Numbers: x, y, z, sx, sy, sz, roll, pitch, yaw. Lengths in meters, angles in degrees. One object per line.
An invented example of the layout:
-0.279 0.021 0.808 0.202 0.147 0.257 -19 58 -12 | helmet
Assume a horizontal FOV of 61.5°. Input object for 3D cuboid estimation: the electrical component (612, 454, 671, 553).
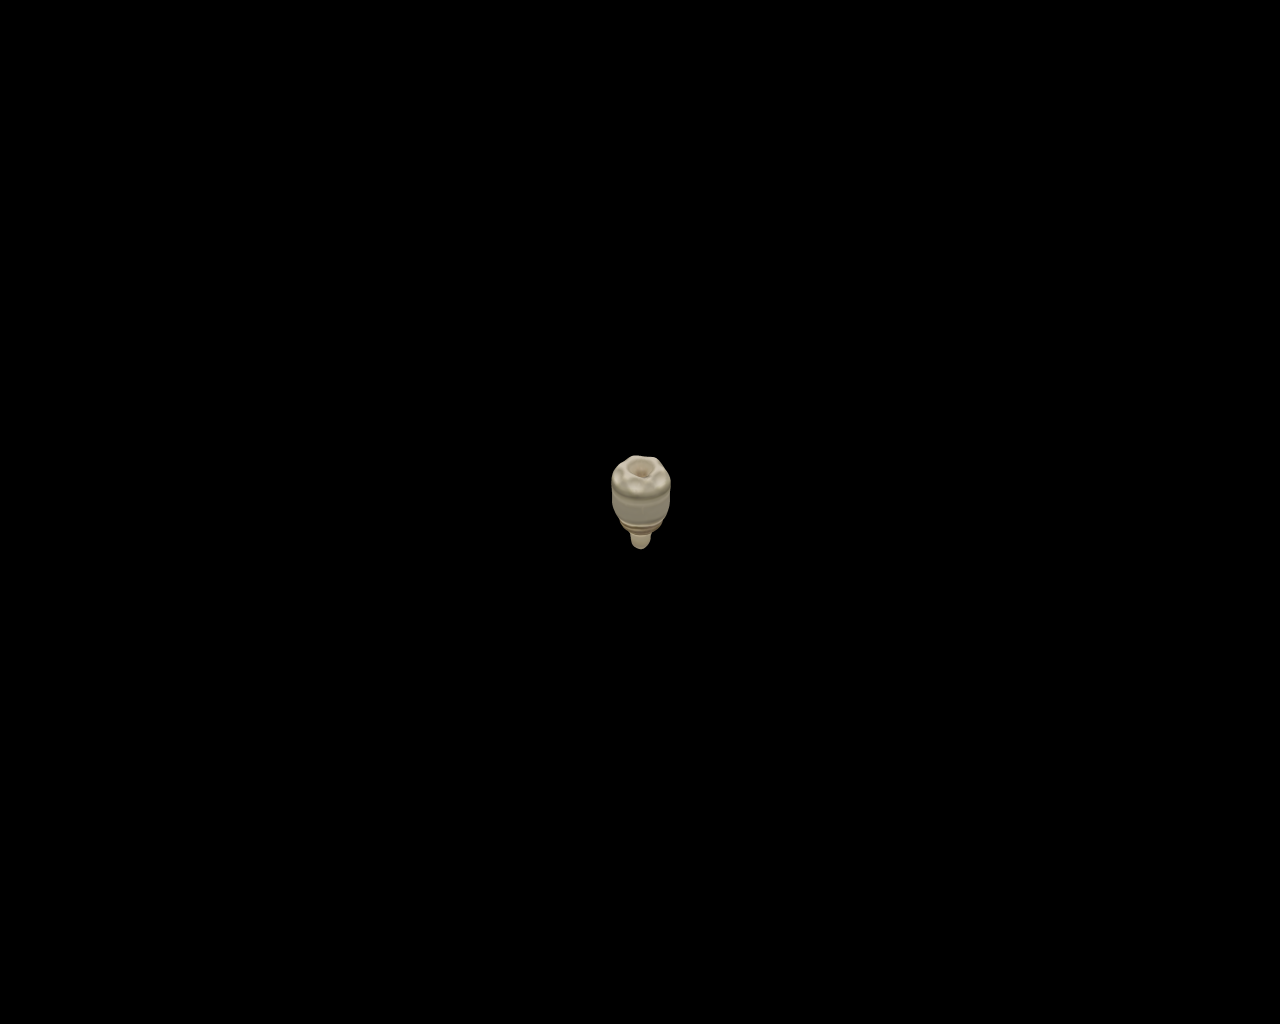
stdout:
0.001 -0.003 0.650 0.035 0.061 0.035 0 36 0 | electrical component
